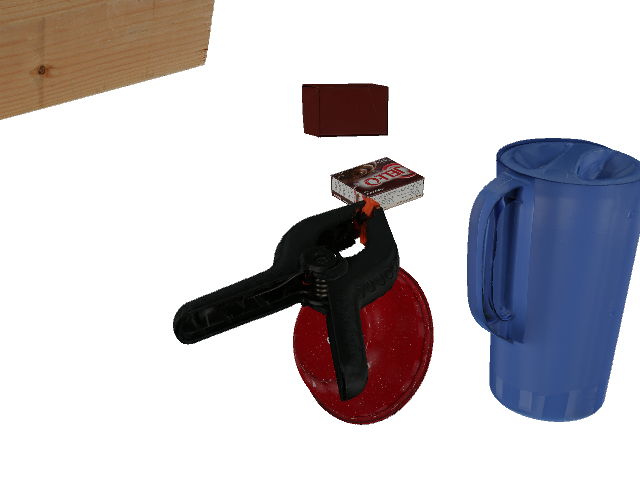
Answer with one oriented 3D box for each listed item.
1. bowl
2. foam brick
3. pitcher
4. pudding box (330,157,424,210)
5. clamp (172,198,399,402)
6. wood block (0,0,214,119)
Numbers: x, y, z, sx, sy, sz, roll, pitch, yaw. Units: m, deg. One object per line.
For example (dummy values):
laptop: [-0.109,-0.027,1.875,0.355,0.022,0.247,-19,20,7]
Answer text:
bowl: [0.027,0.093,1.018,0.162,0.162,0.055,0,-11,41]
foam brick: [0.025,-0.134,1.095,0.078,0.051,0.053,-3,13,-18]
pitcher: [0.206,0.038,0.958,0.149,0.243,0.145,6,22,10]
pudding box: [0.085,-0.082,1.600,0.113,0.039,0.090,-22,35,-30]
clamp: [0.006,0.031,0.651,0.120,0.039,0.171,28,46,22]
wood block: [-0.194,-0.174,0.841,0.205,0.091,0.090,-22,53,-35]
